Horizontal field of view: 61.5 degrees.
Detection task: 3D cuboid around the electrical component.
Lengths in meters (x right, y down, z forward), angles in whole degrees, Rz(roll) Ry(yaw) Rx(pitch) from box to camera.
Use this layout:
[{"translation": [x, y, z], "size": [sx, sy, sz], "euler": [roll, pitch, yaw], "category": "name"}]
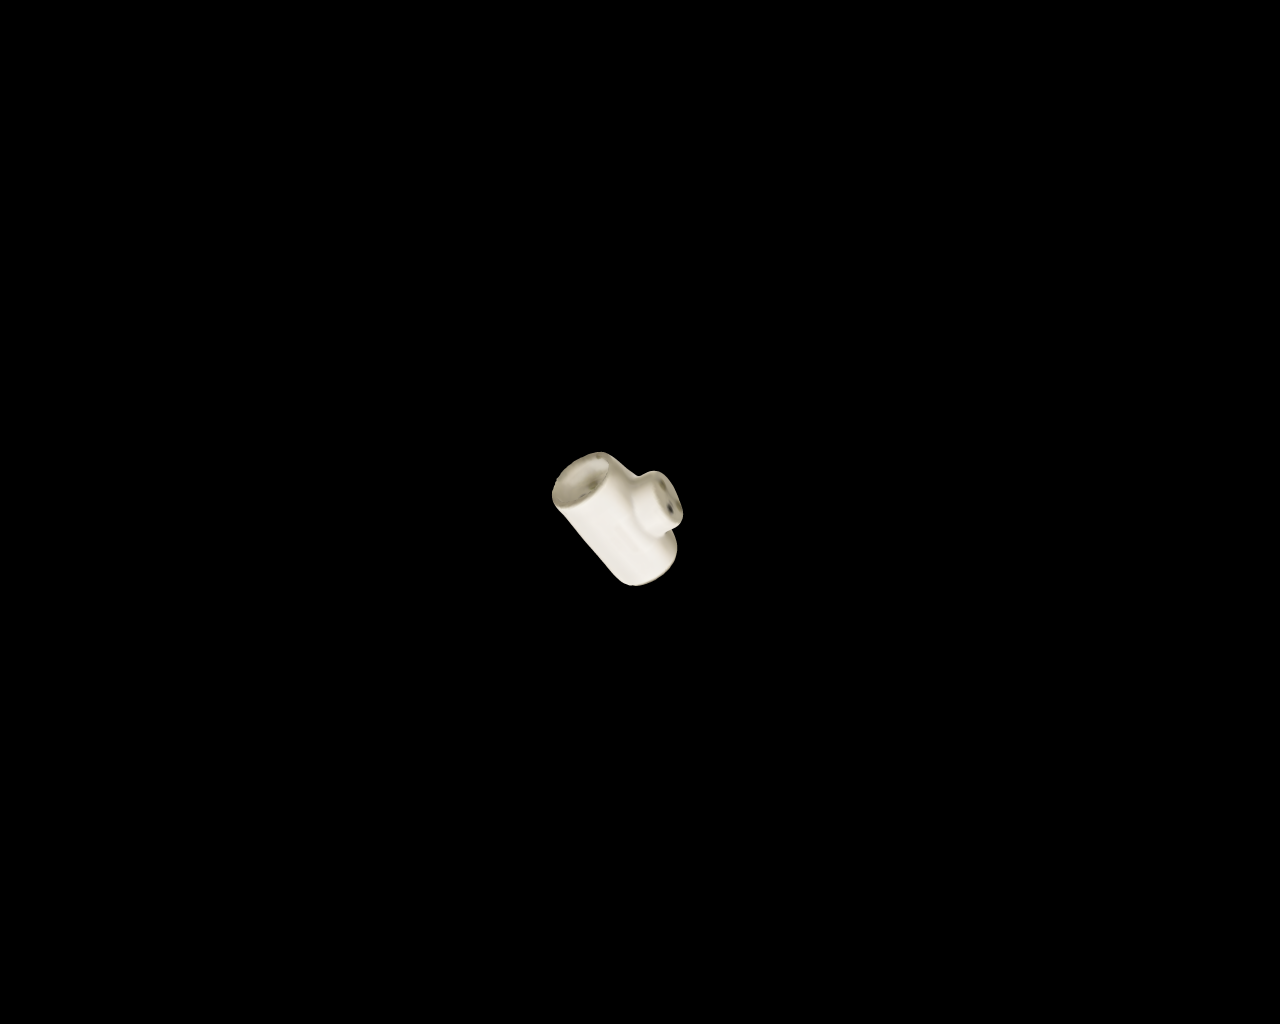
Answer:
[{"translation": [0.001, -0.003, 0.650], "size": [0.079, 0.043, 0.077], "euler": [-25, -54, 20], "category": "electrical component"}]
